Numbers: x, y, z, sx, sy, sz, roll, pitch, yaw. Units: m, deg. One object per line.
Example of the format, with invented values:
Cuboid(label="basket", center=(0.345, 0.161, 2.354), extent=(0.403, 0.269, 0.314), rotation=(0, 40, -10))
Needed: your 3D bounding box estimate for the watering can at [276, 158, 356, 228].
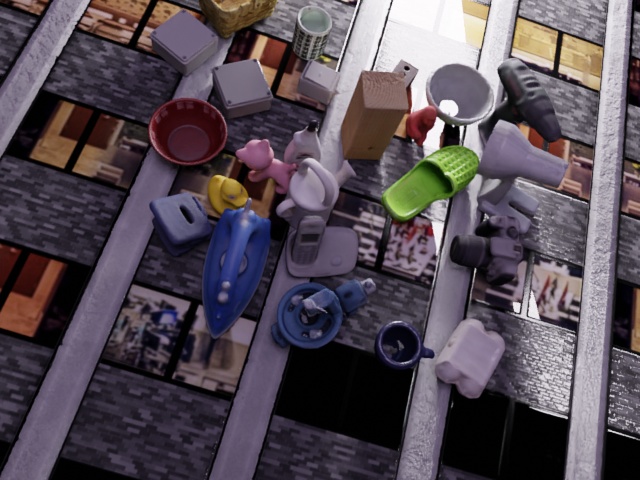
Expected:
Cuboid(label="watering can", center=(-0.009, -0.102, 1.140), extent=(0.101, 0.194, 0.173), rotation=(35, 67, 4))

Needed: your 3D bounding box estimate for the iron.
Cuboid(label="iron", center=(-0.164, 0.050, 1.081), extent=(0.118, 0.141, 0.258), rotation=(14, 68, -5))

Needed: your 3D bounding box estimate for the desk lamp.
Cuboid(label="desk lamp", center=(0.417, -0.138, 1.226), extent=(0.203, 0.213, 0.118), rotation=(31, 67, 2))

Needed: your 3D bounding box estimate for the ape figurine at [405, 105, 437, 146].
Cuboid(label="ape figurine", center=(0.237, -0.271, 1.307), extent=(0.078, 0.092, 0.076), rotation=(-23, 75, -18))

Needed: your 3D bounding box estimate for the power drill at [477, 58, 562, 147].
Cuboid(label="power drill", center=(0.441, -0.277, 1.286), extent=(0.076, 0.208, 0.229), rotation=(-11, 72, -14))

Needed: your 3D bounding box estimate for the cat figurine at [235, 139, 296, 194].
Cuboid(label="cat figurine", center=(-0.108, -0.162, 1.185), extent=(0.128, 0.117, 0.067), rotation=(20, 67, -3))

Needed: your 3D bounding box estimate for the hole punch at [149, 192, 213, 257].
Cuboid(label="hole punch", center=(-0.271, -0.040, 1.122), extent=(0.101, 0.091, 0.108), rotation=(-30, 78, -19))

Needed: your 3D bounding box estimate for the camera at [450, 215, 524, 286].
Cuboid(label="camera", center=(0.354, 0.011, 1.219), extent=(0.137, 0.100, 0.143), rotation=(10, 68, -7))

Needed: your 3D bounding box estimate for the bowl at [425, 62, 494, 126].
Cuboid(label="bowl", center=(0.320, -0.332, 1.355), extent=(0.167, 0.074, 0.167), rotation=(4, 69, -9))

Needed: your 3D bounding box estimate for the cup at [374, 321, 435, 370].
Cuboid(label="cup", center=(0.154, 0.213, 1.107), extent=(0.118, 0.095, 0.092), rotation=(15, 68, -5))

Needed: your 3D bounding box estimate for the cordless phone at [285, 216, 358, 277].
Cuboid(label="cordless phone", center=(0.010, 0.004, 1.109), extent=(0.148, 0.185, 0.094), rotation=(-5, 71, -12))

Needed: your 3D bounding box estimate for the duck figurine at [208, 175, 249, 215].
Cuboid(label="duck figurine", center=(-0.183, -0.097, 1.163), extent=(0.078, 0.086, 0.104), rotation=(-39, 81, -21))

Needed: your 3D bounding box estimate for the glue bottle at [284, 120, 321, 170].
Cuboid(label="glue bottle", center=(-0.028, -0.199, 1.184), extent=(0.078, 0.173, 0.037), rotation=(-4, 70, -12))

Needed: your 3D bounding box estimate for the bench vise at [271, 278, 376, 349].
Cuboid(label="bench vise", center=(0.008, 0.109, 1.050), extent=(0.121, 0.219, 0.208), rotation=(44, 68, 7))

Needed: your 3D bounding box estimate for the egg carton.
Cuboid(label="egg carton", center=(0.298, 0.233, 1.141), extent=(0.107, 0.069, 0.150), rotation=(35, 67, 3))
